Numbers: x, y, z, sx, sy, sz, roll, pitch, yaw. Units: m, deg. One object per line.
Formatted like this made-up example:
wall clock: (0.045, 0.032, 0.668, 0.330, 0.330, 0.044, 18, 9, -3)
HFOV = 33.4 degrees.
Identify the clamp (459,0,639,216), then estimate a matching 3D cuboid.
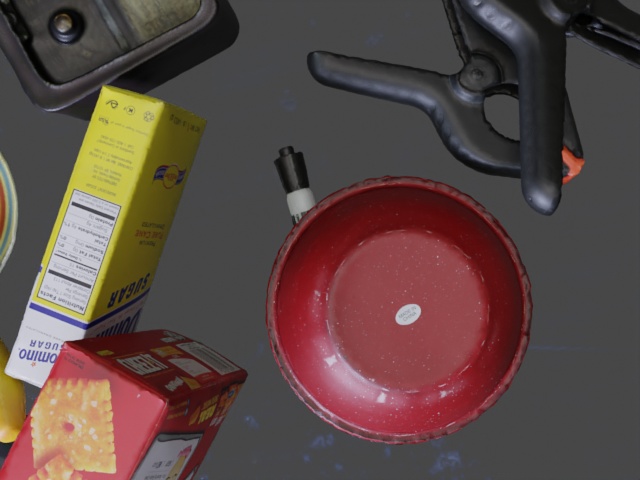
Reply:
clamp: (0.147, -0.129, 0.612, 0.164, 0.036, 0.210, -19, 74, -20)

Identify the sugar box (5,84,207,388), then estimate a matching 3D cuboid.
sugar box: (-0.124, 0.000, 0.639, 0.048, 0.093, 0.176, 17, 93, 10)

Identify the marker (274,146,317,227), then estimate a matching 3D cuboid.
marker: (-0.004, 0.001, 0.657, 0.020, 0.020, 0.121, -17, 87, 8)

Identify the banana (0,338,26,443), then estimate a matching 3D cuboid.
banana: (-0.244, 0.060, 0.648, 0.198, 0.037, 0.069, 20, 60, 20)

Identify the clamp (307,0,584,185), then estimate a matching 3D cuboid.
clamp: (0.092, -0.104, 0.634, 0.171, 0.039, 0.120, 34, 89, 1)

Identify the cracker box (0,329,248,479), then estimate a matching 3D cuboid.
cracker box: (-0.135, 0.158, 0.603, 0.072, 0.164, 0.214, 29, 94, 10)

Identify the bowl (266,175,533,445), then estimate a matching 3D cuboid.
bowl: (0.048, 0.040, 0.617, 0.162, 0.055, 0.162, 0, 87, -1)
